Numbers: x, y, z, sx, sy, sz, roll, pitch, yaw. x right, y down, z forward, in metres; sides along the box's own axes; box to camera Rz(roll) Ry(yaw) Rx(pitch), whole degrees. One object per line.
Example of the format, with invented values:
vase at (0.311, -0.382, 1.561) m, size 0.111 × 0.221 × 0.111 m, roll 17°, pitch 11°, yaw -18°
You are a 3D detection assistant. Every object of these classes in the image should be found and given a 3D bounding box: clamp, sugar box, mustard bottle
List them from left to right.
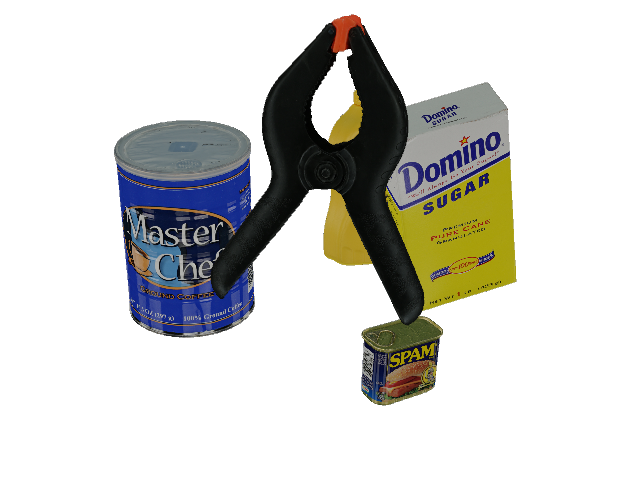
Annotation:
clamp at (-0.005, -0.035, 0.584) m, size 0.120 × 0.171 × 0.039 m, roll -2°, pitch 12°, yaw 2°
mustard bottle at (0.051, -0.075, 1.072) m, size 0.096 × 0.192 × 0.058 m, roll -8°, pitch 19°, yaw -30°
sugar box at (0.101, -0.029, 0.831) m, size 0.093 × 0.176 × 0.048 m, roll -18°, pitch 43°, yaw -5°

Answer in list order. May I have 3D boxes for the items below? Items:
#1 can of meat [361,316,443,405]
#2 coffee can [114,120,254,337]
can of meat at (0.100, 0.151, 1.340) m, size 0.101 × 0.084 × 0.058 m, roll -12°, pitch 29°, yaw -29°
coffee can at (-0.104, -0.010, 0.834) m, size 0.103 × 0.140 × 0.103 m, roll 0°, pitch 28°, yaw 0°
